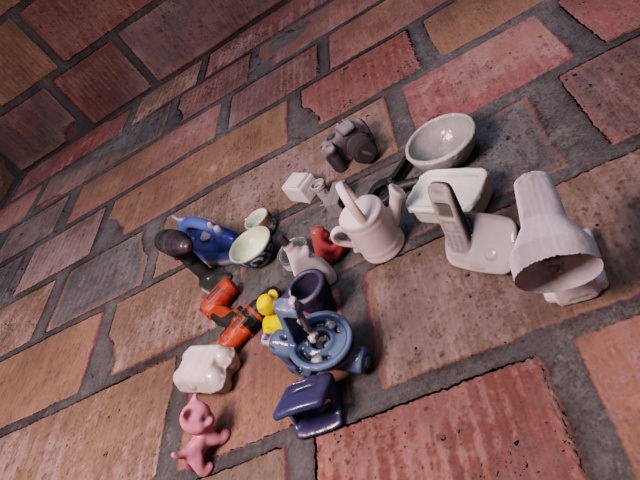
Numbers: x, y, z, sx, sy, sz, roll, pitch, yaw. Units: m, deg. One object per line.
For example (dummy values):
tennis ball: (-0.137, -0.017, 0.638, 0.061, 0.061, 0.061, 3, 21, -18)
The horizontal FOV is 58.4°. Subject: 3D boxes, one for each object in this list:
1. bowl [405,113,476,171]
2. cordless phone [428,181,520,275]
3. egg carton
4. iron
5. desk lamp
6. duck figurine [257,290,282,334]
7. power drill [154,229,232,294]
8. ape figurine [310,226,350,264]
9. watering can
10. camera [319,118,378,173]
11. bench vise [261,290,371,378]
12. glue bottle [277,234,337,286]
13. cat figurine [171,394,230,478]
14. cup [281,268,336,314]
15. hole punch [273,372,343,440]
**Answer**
bowl: (0.281, -0.206, 1.292, 0.167, 0.075, 0.167, -24, 38, 21)
cordless phone: (0.269, -0.027, 1.011, 0.147, 0.186, 0.094, 7, 56, 45)
egg carton: (-0.246, 0.281, 1.233, 0.150, 0.070, 0.107, -10, 44, 34)
iron: (-0.294, -0.014, 1.538, 0.257, 0.142, 0.119, 6, 55, 45)
desk lamp: (0.355, 0.011, 0.868, 0.117, 0.214, 0.203, -19, 40, 26)
duck figurine: (-0.104, 0.156, 1.230, 0.077, 0.086, 0.104, -12, 44, 33)
power drill: (-0.321, 0.048, 1.436, 0.228, 0.209, 0.076, 17, 63, 49)
ape figurine: (0.012, 0.005, 1.287, 0.076, 0.092, 0.077, -41, 35, -3)
watering can: (0.096, -0.052, 1.185, 0.173, 0.195, 0.100, -43, 36, -5)
camera: (0.079, -0.247, 1.495, 0.143, 0.101, 0.136, -38, 35, 2)
bench vise: (-0.040, 0.180, 1.030, 0.207, 0.220, 0.121, -20, 40, 25)
glue bottle: (-0.037, 0.045, 1.215, 0.078, 0.174, 0.037, -31, 36, 12)
cat figurine: (-0.238, 0.366, 1.091, 0.067, 0.118, 0.128, -3, 49, 40)
cup: (-0.020, 0.126, 1.179, 0.117, 0.095, 0.091, -30, 36, 13)
hole punch: (-0.023, 0.283, 1.013, 0.108, 0.091, 0.101, -25, 38, 20)
